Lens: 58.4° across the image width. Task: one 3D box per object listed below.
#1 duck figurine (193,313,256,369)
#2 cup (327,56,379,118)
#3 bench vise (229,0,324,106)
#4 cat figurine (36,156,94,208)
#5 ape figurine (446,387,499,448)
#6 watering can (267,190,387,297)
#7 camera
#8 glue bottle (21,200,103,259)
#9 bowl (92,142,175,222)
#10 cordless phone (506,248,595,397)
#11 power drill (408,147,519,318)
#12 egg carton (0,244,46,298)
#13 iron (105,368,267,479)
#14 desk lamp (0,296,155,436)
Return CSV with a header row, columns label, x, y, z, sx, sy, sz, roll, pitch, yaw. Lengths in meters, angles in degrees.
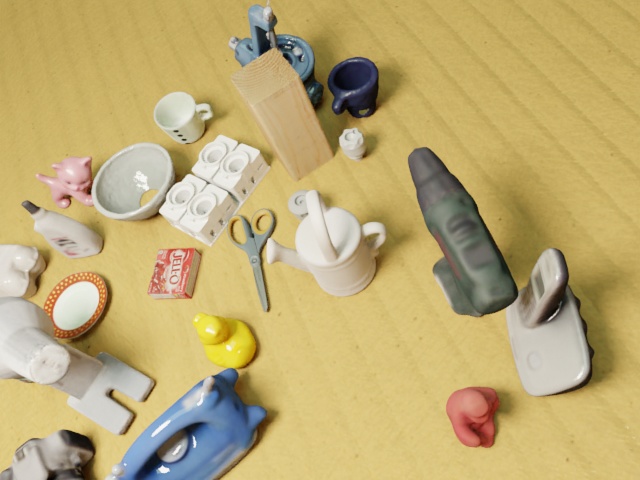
label,x,y,z,sx,sy,sz,roll,pitch,yaw
duck figurine,-0.152,0.148,0.877,0.104,0.086,0.077,31,75,30
cup,0.062,-0.254,1.029,0.091,0.095,0.118,19,69,26
bench vise,-0.107,-0.346,1.061,0.206,0.220,0.121,12,66,24
cat figurine,-0.490,-0.121,1.119,0.127,0.118,0.067,-5,60,16
ape figurine,0.194,0.215,0.723,0.078,0.092,0.076,-42,58,-8
watering can,0.008,0.005,0.841,0.173,0.194,0.100,-34,57,-2
camera,-0.395,0.366,0.824,0.143,0.101,0.136,-41,58,-7
glue bottle,-0.469,-0.022,1.023,0.078,0.173,0.037,-13,58,11
bowl,-0.338,-0.098,1.082,0.167,0.075,0.167,-8,60,14
cordless phone,0.283,0.103,0.702,0.094,0.185,0.147,-13,59,11
power drill,0.187,0.011,0.771,0.075,0.209,0.229,-26,57,3
egg carton,-0.598,0.061,1.080,0.150,0.069,0.107,-1,62,18
iron,-0.206,0.284,0.784,0.258,0.142,0.118,-42,58,-8
desk lamp,-0.393,0.184,0.858,0.202,0.214,0.118,18,69,26
